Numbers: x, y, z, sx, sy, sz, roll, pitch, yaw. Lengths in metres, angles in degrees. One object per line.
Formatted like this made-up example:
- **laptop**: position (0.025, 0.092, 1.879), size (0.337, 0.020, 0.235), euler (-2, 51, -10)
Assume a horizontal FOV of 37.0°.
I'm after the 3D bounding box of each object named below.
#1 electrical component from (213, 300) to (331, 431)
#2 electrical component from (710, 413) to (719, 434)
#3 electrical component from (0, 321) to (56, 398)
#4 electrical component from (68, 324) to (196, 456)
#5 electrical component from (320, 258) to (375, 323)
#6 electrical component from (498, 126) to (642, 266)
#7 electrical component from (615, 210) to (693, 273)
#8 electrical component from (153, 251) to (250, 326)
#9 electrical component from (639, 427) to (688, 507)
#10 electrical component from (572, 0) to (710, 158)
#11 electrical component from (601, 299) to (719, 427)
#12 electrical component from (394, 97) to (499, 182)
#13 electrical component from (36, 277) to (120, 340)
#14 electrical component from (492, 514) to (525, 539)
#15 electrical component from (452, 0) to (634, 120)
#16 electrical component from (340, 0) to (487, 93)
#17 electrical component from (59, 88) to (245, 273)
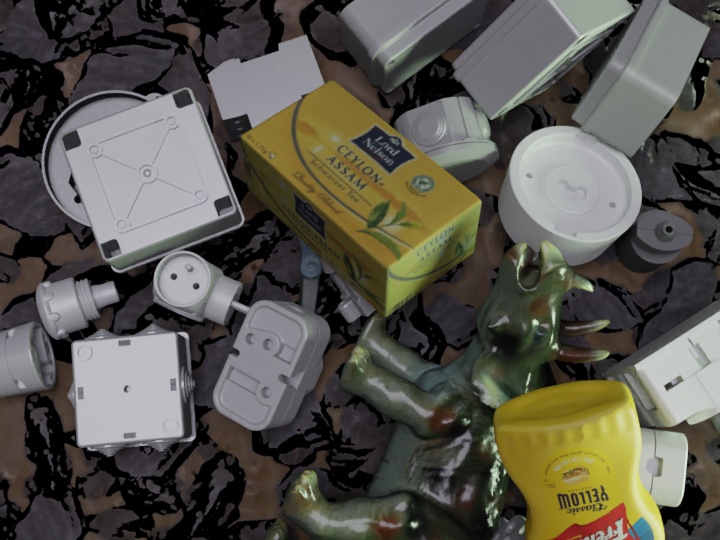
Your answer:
- **electrical component**: position (-0.066, 0.074, 0.840), size (0.054, 0.059, 0.095), euler (26, 96, 20)
- **electrical component**: position (0.351, 0.147, 0.839), size (0.089, 0.061, 0.150), euler (-29, 83, -5)
- **electrical component**: position (-0.274, 0.073, 0.852), size (0.047, 0.055, 0.055), euler (-14, 82, 1)
- **electrical component**: position (-0.180, 0.095, 0.851), size (0.100, 0.048, 0.099), euler (-5, 82, -1)
- **electrical component**: position (0.000, 0.000, 0.859), size (0.066, 0.048, 0.055), euler (-40, 109, -15)
- **electrical component**: position (0.164, -0.054, 0.865), size (0.108, 0.060, 0.108), euler (5, 61, -9)
- **electrical component**: position (0.234, -0.025, 0.855), size (0.043, 0.081, 0.043), euler (0, 81, 0)
- **electrical component**: position (-0.118, 0.020, 0.848), size (0.079, 0.077, 0.044), euler (23, 82, 3)
- **electrical component**: position (0.206, 0.147, 0.821), size (0.059, 0.095, 0.053), euler (8, 81, 1)
- **electrical component**: position (0.223, -0.156, 0.858), size (0.057, 0.078, 0.113), euler (32, 52, 2)
- **electrical component**: position (0.292, 0.054, 0.831), size (0.186, 0.105, 0.060), euler (-31, 83, -5)
- **electrical component**: position (0.068, -0.101, 0.868), size (0.080, 0.080, 0.051), euler (-12, 77, -2)
- **electrical component**: position (-0.226, 0.026, 0.864), size (0.062, 0.048, 0.048), euler (-18, 82, -10)
- **electrical component**: position (0.129, 0.230, 0.822), size (0.057, 0.078, 0.058), euler (42, 95, -14)
- **electrical component**: position (0.144, -0.181, 0.845), size (0.056, 0.109, 0.109), euler (53, 42, 4)
- **electrical component**: position (0.045, -0.207, 0.884), size (0.113, 0.078, 0.057), euler (-37, 80, -5)
- **electrical component**: position (-0.158, -0.068, 0.822), size (0.109, 0.056, 0.108), euler (-21, 82, -4)
